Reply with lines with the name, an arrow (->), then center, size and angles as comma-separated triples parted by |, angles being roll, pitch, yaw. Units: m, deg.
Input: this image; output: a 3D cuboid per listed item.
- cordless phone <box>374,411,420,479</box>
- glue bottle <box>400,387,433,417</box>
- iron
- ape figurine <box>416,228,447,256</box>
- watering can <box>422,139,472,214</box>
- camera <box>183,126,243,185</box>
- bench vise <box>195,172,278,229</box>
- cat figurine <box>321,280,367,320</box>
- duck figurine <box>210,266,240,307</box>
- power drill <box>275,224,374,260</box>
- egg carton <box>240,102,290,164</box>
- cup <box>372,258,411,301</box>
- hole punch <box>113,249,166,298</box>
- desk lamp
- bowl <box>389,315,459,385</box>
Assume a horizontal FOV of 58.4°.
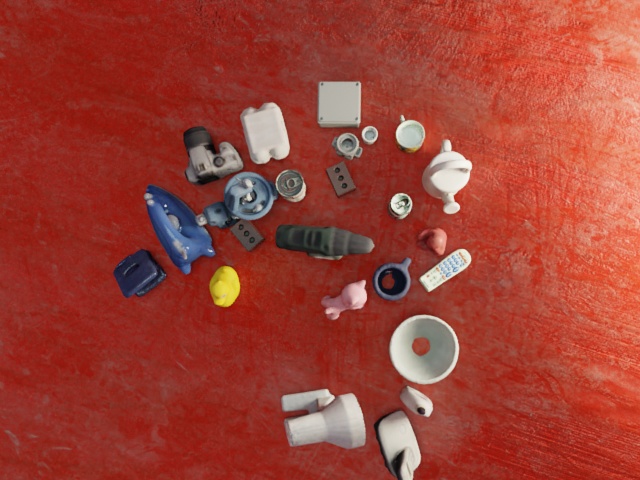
cordless phone -> 0.185, 0.493, 1.346 | 0.094, 0.185, 0.147 | -22, 85, 1
glue bottle -> 0.234, 0.391, 1.356 | 0.078, 0.173, 0.037 | 26, 88, 4
iron -> -0.379, -0.044, 1.429 | 0.118, 0.141, 0.258 | -36, 85, 0
ape figurine -> 0.283, 0.003, 1.420 | 0.076, 0.092, 0.078 | -30, 85, 1
watering can -> 0.310, -0.154, 1.377 | 0.101, 0.194, 0.173 | -25, 85, 1
camera -> -0.286, -0.224, 1.456 | 0.143, 0.101, 0.137 | -20, 86, 1
bench vise -> -0.202, -0.084, 1.384 | 0.207, 0.220, 0.121 | -44, 85, -1
cat figurine -> 0.064, 0.149, 1.408 | 0.128, 0.118, 0.067 | -28, 85, 1
duck figurine -> -0.246, 0.118, 1.440 | 0.077, 0.086, 0.105 | 6, 87, 3
power drill -> 0.013, 0.005, 1.374 | 0.229, 0.208, 0.076 | 5, 86, 3
egg carton -> -0.139, -0.274, 1.468 | 0.107, 0.069, 0.150 | -16, 86, 2
cup -> 0.181, 0.092, 1.417 | 0.091, 0.095, 0.118 | 37, 89, 5
hole punch -> -0.465, 0.085, 1.450 | 0.108, 0.091, 0.101 | -39, 85, 0
desk lamp -> 0.003, 0.426, 1.345 | 0.203, 0.213, 0.118 | -9, 86, 2
bowl -> 0.252, 0.267, 1.413 | 0.167, 0.075, 0.167 | 0, 86, 3
